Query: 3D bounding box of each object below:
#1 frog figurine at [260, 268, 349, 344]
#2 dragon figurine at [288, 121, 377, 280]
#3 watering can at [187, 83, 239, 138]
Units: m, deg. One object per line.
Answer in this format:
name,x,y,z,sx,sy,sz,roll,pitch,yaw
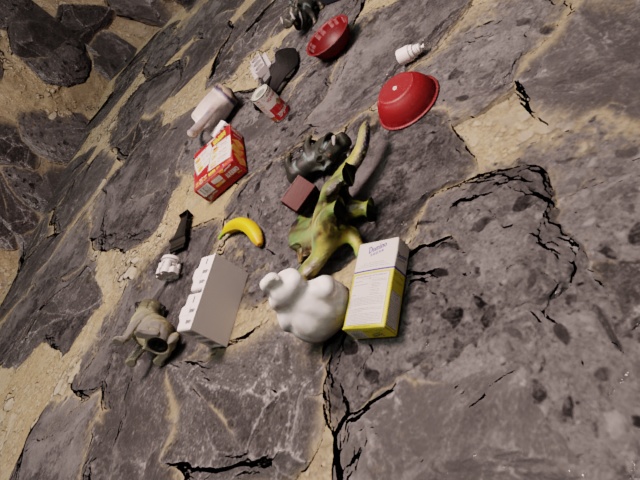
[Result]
frog figurine,-0.027,0.111,0.937,0.136,0.157,0.126,-33,41,23
dragon figurine,0.003,-0.056,1.104,0.240,0.121,0.420,-23,43,44
watering can,-0.379,-0.440,1.791,0.224,0.103,0.351,-50,17,5
